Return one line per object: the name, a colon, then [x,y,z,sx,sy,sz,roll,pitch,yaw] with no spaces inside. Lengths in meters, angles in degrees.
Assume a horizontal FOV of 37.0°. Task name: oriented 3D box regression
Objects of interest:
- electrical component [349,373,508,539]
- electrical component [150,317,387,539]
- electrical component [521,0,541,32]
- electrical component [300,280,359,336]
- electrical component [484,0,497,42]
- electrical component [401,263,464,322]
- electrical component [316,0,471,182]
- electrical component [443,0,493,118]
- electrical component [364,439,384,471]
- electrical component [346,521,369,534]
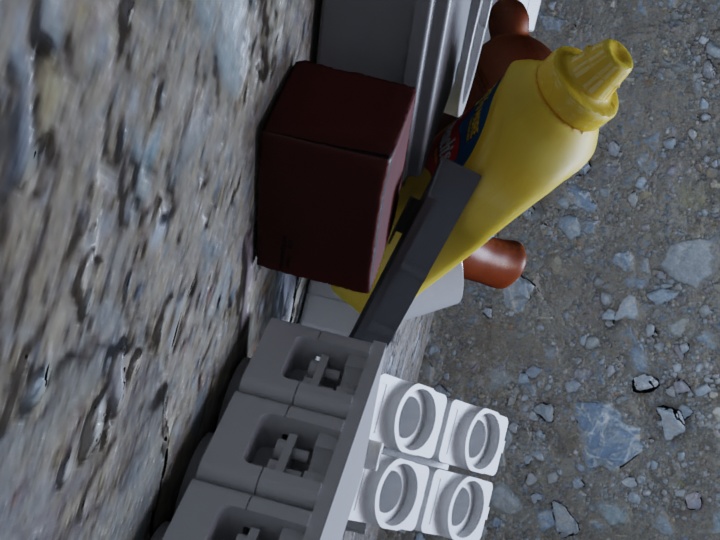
electrical component: [0.040,0.145,0.828,0.186,0.060,0.105,25,77,-49]
electrical component: [-0.040,0.102,0.447,0.150,0.062,0.089,-68,170,-52]
electrical component: [0.114,-0.257,1.006,0.076,0.083,0.047,-4,113,-43]
electrical component: [0.000,0.000,0.644,0.066,0.047,0.076,-1,104,-83]
electrical component: [0.086,-0.215,0.859,0.078,0.063,0.121,69,36,-79]
electrical component: [0.031,-0.015,0.717,0.099,0.064,0.099,169,-90,-83]
electrical component: [0.018,-0.117,0.508,0.108,0.056,0.108,-69,170,-48]
electrical component: [0.041,-0.148,0.624,0.108,0.060,0.108,14,90,-84]
electrical component: [-0.018,0.105,0.650,0.043,0.062,0.043,14,90,-84]
electrical component: [-0.010,0.191,0.950,0.080,0.051,0.080,14,90,-84]
